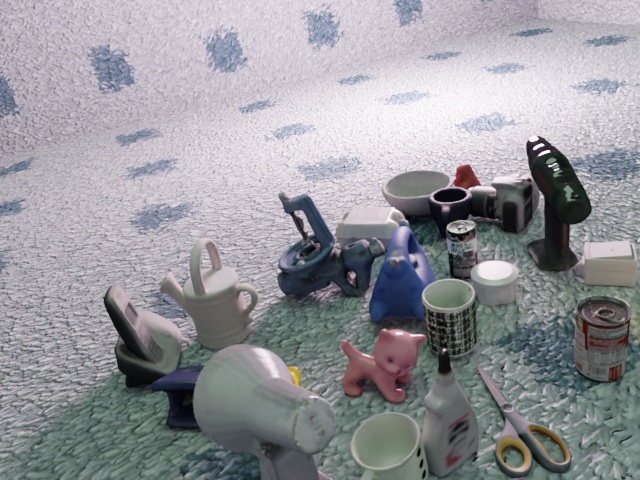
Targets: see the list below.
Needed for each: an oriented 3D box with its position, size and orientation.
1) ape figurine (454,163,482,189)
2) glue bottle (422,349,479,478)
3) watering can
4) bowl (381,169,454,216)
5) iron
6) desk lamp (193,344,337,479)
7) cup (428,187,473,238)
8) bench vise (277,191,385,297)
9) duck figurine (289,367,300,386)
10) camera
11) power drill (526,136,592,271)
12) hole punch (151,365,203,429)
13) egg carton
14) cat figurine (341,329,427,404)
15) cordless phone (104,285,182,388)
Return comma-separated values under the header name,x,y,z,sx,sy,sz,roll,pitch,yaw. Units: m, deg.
name,x,y,z,sx,sy,sz,roll,pitch,yaw
ape figurine,0.342,-0.139,1.353,0.076,0.092,0.078,1,30,22
glue bottle,0.153,0.202,0.689,0.078,0.173,0.037,-29,32,-30
watering can,-0.197,0.089,1.010,0.173,0.194,0.100,-12,27,-2
bowl,0.230,-0.102,1.343,0.167,0.075,0.167,-9,27,5
iron,0.149,0.038,1.036,0.118,0.142,0.258,-4,28,14
desk lamp,-0.036,0.237,0.649,0.118,0.214,0.202,-31,34,-33
cup,0.273,-0.046,1.200,0.091,0.095,0.118,0,29,20
bench vise,0.008,-0.001,1.077,0.207,0.220,0.121,-14,28,-5
duck figurine,-0.053,0.227,0.813,0.077,0.086,0.105,3,31,26
camera,0.393,-0.095,1.242,0.136,0.101,0.143,10,34,34
power drill,0.424,-0.061,1.049,0.075,0.209,0.229,-9,28,4
hole punch,-0.187,0.221,0.869,0.108,0.091,0.101,-4,28,13
egg carton,0.112,-0.024,1.245,0.150,0.069,0.107,0,29,21
cat figurine,0.091,0.170,0.833,0.127,0.118,0.067,1,30,22
cordless phone,-0.303,0.140,0.963,0.094,0.185,0.147,-13,27,-3
